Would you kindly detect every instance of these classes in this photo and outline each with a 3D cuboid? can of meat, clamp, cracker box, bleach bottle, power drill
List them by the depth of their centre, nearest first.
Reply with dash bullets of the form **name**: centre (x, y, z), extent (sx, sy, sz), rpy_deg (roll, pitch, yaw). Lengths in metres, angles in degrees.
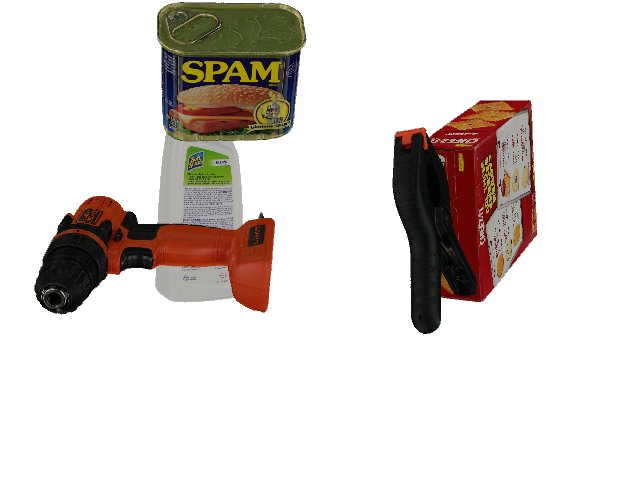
- **can of meat**: centre (-0.065, -0.118, 0.762), extent (0.102, 0.057, 0.084), rpy_deg (-1, -43, -9)
- **power drill**: centre (-0.134, 0.016, 0.897), extent (0.187, 0.057, 0.184), rpy_deg (7, 24, -2)
- **clamp**: centre (0.091, -0.007, 0.913), extent (0.039, 0.171, 0.120), rpy_deg (-13, 17, 23)
- **cracker box**: centre (0.172, -0.050, 1.151), extent (0.072, 0.164, 0.213), rpy_deg (3, 21, 26)
- **bleach bottle**: centre (-0.126, -0.061, 1.174), extent (0.102, 0.251, 0.068), rpy_deg (-4, 19, -31)
